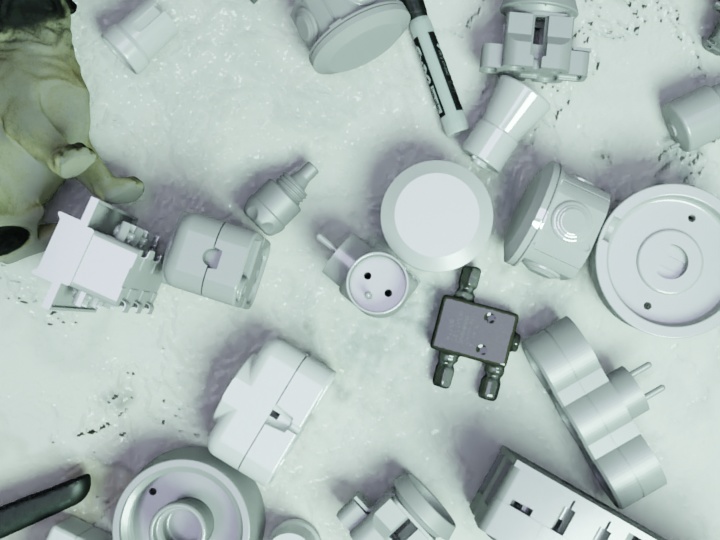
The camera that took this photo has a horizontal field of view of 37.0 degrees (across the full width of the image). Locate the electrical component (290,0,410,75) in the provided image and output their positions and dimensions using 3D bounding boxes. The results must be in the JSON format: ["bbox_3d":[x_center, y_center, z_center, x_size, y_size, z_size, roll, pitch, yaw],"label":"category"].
[{"bbox_3d":[-0.008,-0.183,0.787,0.080,0.080,0.051,-28,80,0],"label":"electrical component"}]

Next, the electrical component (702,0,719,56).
[{"bbox_3d":[0.290,-0.184,0.794,0.081,0.042,0.063,28,89,5],"label":"electrical component"}]

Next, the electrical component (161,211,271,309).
[{"bbox_3d":[-0.104,-0.007,0.770,0.059,0.095,0.053,17,87,3],"label":"electrical component"}]

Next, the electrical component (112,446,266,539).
[{"bbox_3d":[-0.125,0.184,0.774,0.108,0.060,0.108,0,86,2],"label":"electrical component"}]

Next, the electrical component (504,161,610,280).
[{"bbox_3d":[0.139,-0.033,0.771,0.051,0.080,0.080,25,87,-2],"label":"electrical component"}]

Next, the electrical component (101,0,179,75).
[{"bbox_3d":[-0.166,-0.177,0.813,0.046,0.040,0.040,-44,85,-7],"label":"electrical component"}]

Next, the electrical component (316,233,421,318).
[{"bbox_3d":[0.000,0.000,0.774,0.079,0.077,0.044,40,88,5],"label":"electrical component"}]

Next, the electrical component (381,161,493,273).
[{"bbox_3d":[0.056,-0.037,0.788,0.080,0.051,0.080,0,86,2],"label":"electrical component"}]

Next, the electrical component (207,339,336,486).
[{"bbox_3d":[-0.067,0.100,0.781,0.059,0.053,0.095,31,88,4],"label":"electrical component"}]

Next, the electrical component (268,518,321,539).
[{"bbox_3d":[-0.049,0.203,0.777,0.040,0.046,0.040,0,86,2],"label":"electrical component"}]

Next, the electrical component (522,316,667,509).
[{"bbox_3d":[0.182,0.093,0.772,0.074,0.052,0.138,-30,85,0],"label":"electrical component"}]

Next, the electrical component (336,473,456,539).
[{"bbox_3d":[0.031,0.183,0.770,0.057,0.058,0.078,-44,86,2],"label":"electrical component"}]

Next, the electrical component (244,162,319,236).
[{"bbox_3d":[-0.056,-0.056,0.802,0.061,0.035,0.035,-45,85,-4],"label":"electrical component"}]

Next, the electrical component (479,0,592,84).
[{"bbox_3d":[0.130,-0.172,0.792,0.078,0.058,0.057,6,89,3],"label":"electrical component"}]

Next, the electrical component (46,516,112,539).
[{"bbox_3d":[-0.196,0.227,0.781,0.077,0.047,0.065,25,87,4],"label":"electrical component"}]

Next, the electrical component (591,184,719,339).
[{"bbox_3d":[0.219,-0.004,0.774,0.108,0.060,0.108,0,86,2],"label":"electrical component"}]

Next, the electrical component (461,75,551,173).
[{"bbox_3d":[0.105,-0.105,0.796,0.044,0.044,0.065,34,93,4],"label":"electrical component"}]

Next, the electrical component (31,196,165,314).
[{"bbox_3d":[-0.176,-0.002,0.759,0.063,0.121,0.078,24,87,2],"label":"electrical component"}]

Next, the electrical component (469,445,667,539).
[{"bbox_3d":[0.169,0.198,0.739,0.186,0.105,0.060,30,88,4],"label":"electrical component"}]

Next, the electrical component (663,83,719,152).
[{"bbox_3d":[0.261,-0.117,0.791,0.078,0.040,0.040,-25,85,0],"label":"electrical component"}]
